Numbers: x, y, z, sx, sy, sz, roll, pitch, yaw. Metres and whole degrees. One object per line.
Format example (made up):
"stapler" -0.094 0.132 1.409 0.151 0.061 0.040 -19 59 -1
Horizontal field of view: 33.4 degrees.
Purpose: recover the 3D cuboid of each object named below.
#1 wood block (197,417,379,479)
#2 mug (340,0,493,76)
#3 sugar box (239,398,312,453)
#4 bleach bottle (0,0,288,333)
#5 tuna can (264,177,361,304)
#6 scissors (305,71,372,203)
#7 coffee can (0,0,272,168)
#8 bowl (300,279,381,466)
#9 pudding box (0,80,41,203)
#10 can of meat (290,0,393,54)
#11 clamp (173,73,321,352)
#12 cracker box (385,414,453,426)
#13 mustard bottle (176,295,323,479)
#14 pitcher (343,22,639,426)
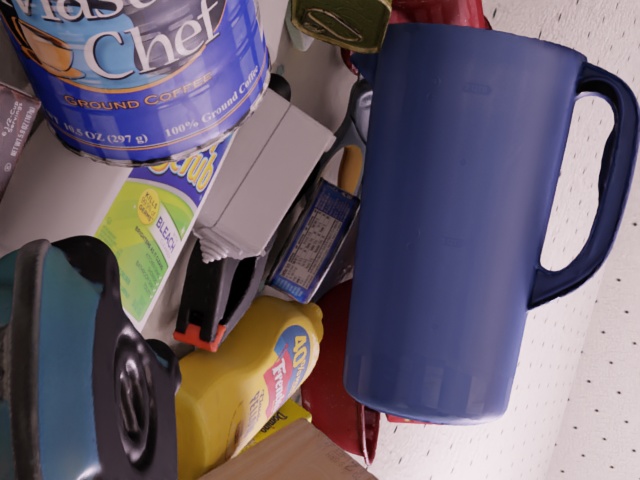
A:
"wood block" -0.061 0.203 0.625 0.205 0.090 0.091 -26 135 -36
"mug" 0.064 -0.161 0.760 0.117 0.093 0.081 -32 144 -8
"sugar box" -0.058 0.208 0.803 0.093 0.048 0.176 -24 130 -39
"bleach bottle" -0.078 -0.066 0.513 0.250 0.068 0.102 -65 155 -22
"tuna can" -0.005 0.001 0.746 0.086 0.033 0.086 -62 -178 4
"scissors" 0.045 -0.097 0.760 0.096 0.016 0.202 -4 131 -34
"coffee can" -0.079 -0.111 0.409 0.102 0.103 0.140 -58 156 -29
"bowl" 0.018 0.101 0.866 0.162 0.055 0.162 1 90 -82
"pudding box" -0.159 -0.015 0.385 0.113 0.039 0.090 -70 160 0
"can of meat" 0.023 -0.165 0.611 0.102 0.057 0.084 101 8 -82
"clamp" -0.043 -0.009 0.683 0.171 0.039 0.120 -68 156 -9
"cracker box" 0.089 0.025 0.905 0.164 0.072 0.213 81 12 -53
"mustard bottle" -0.050 0.092 0.727 0.191 0.058 0.096 -41 146 -53
"pitcher" 0.094 -0.009 0.677 0.144 0.149 0.243 6 94 -29
